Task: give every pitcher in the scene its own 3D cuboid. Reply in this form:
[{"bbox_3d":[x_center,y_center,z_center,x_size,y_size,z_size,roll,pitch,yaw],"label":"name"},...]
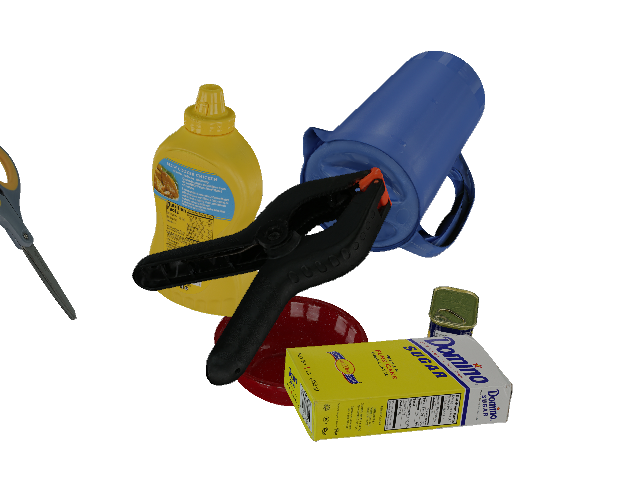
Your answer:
[{"bbox_3d":[0.096,-0.098,1.144,0.145,0.149,0.242,8,38,27],"label":"pitcher"}]

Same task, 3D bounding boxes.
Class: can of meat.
[{"bbox_3d":[0.157,0.116,1.300,0.057,0.084,0.102,10,23,6],"label":"can of meat"}]

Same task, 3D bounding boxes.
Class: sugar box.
[{"bbox_3d":[0.065,0.123,0.916,0.176,0.048,0.093,-5,26,-16],"label":"sugar box"}]

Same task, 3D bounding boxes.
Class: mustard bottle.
[{"bbox_3d":[-0.095,-0.036,0.883,0.096,0.192,0.058,20,31,25],"label":"mustard bottle"}]

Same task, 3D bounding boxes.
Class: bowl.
[{"bbox_3d":[-0.031,0.125,1.125,0.162,0.055,0.162,3,31,-2],"label":"bowl"}]

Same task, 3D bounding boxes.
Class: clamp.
[{"bbox_3d":[-0.024,0.017,0.659,0.171,0.120,0.039,-29,-40,-4],"label":"clamp"}]

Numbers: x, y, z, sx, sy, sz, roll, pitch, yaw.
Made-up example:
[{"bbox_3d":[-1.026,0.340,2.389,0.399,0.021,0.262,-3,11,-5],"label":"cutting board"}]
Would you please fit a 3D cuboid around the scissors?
[{"bbox_3d":[-0.298,-0.019,1.072,0.016,0.201,0.096,-25,28,24],"label":"scissors"}]
